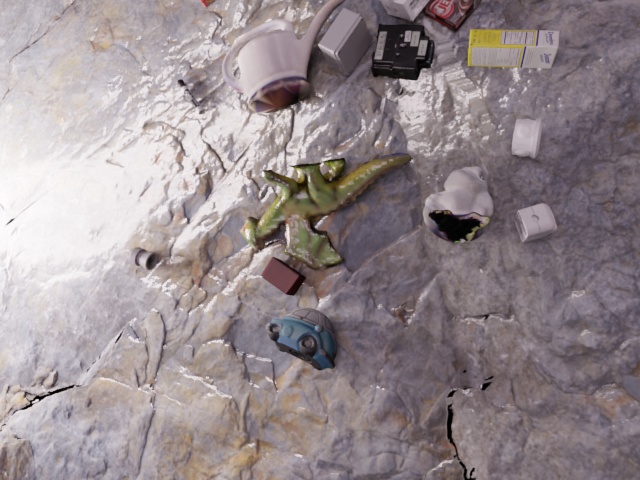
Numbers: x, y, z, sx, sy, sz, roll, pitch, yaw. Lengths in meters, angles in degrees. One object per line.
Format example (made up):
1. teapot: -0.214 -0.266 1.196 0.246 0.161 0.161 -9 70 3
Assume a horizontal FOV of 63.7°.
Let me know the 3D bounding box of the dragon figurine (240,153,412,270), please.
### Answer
1. dragon figurine: 0.003 -0.057 1.139 0.409 0.123 0.242 -4 94 16

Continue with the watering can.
1. watering can: -0.078 -0.434 1.219 0.345 0.103 0.227 -19 74 18

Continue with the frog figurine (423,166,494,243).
1. frog figurine: 0.286 -0.076 1.064 0.137 0.120 0.163 -5 41 22
